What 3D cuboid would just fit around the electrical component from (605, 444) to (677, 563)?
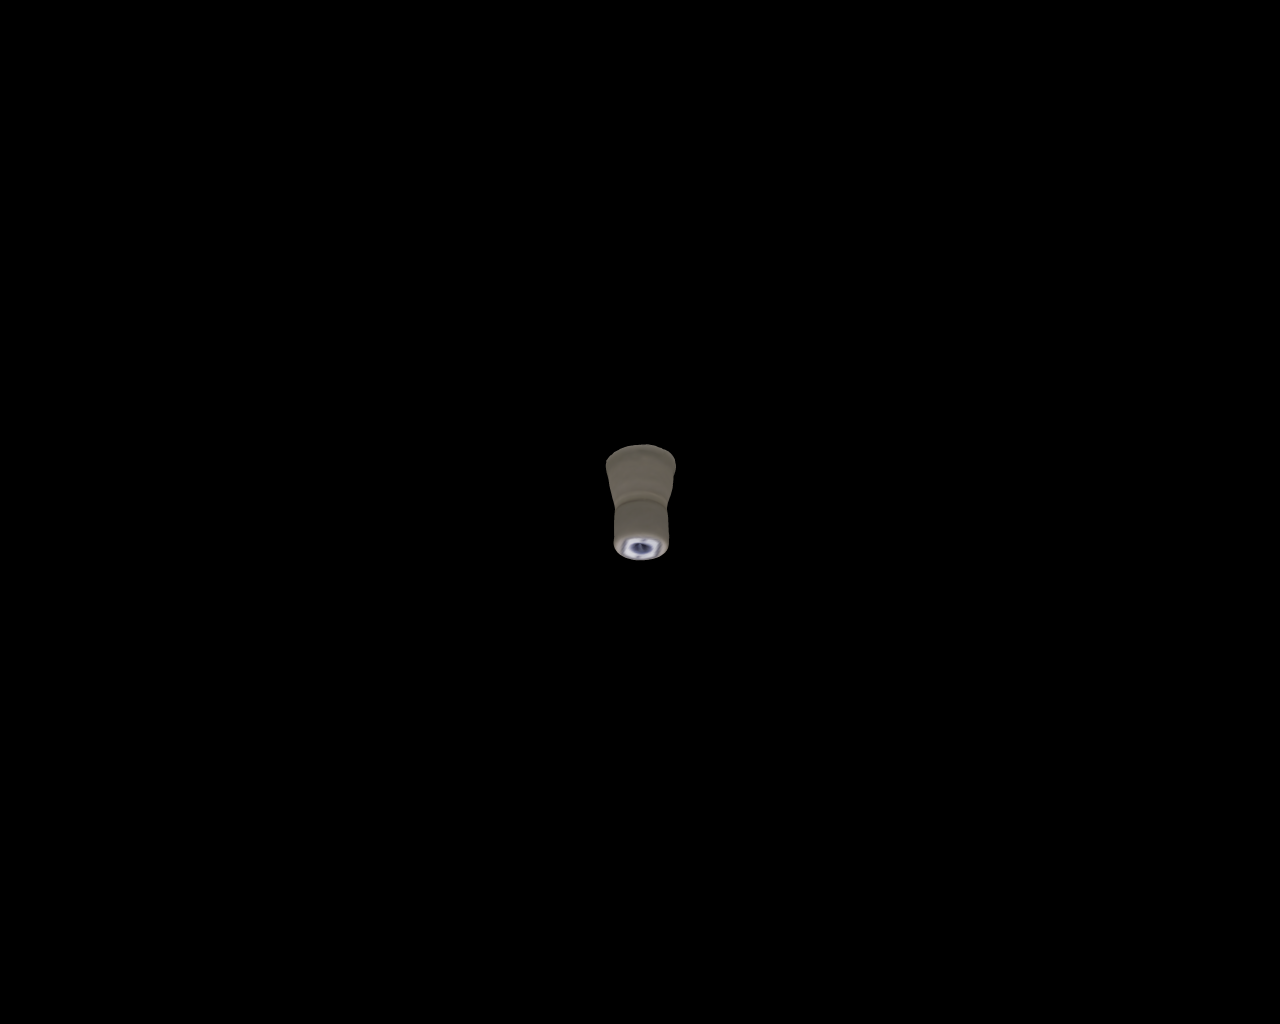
[{"bbox_3d":[0.001,-0.003,0.650,0.044,0.065,0.044,0,-33,0],"label":"electrical component"}]
